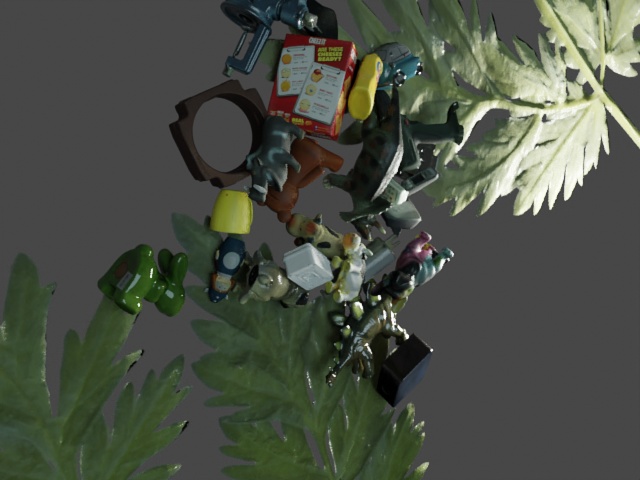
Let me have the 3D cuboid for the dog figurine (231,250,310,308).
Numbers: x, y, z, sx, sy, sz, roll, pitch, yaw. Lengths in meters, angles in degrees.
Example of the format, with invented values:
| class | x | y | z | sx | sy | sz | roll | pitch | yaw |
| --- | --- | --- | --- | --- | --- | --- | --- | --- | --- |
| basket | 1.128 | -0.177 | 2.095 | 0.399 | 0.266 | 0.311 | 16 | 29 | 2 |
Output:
| class | x | y | z | sx | sy | sz | roll | pitch | yaw |
| --- | --- | --- | --- | --- | --- | --- | --- | --- | --- |
| dog figurine | -0.087 | 0.108 | 1.241 | 0.190 | 0.172 | 0.121 | 22 | 95 | -25 |

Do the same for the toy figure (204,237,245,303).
| class | x | y | z | sx | sy | sz | roll | pitch | yaw |
| --- | --- | --- | --- | --- | --- | --- | --- | --- | --- |
| toy figure | -0.216 | 0.070 | 1.220 | 0.064 | 0.058 | 0.154 | 18 | 87 | 8 |

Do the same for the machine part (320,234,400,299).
| class | x | y | z | sx | sy | sz | roll | pitch | yaw |
| --- | --- | --- | --- | --- | --- | --- | --- | --- | --- |
| machine part | 0.106 | 0.071 | 1.377 | 0.243 | 0.079 | 0.079 | -38 | 115 | -3 |

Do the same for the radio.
| class | x | y | z | sx | sy | sz | roll | pitch | yaw |
| --- | --- | --- | --- | --- | --- | --- | --- | --- | --- |
| radio | 0.223 | 0.354 | 1.442 | 0.131 | 0.073 | 0.229 | -38 | 152 | -21 |

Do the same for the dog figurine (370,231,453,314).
| class | x | y | z | sx | sy | sz | roll | pitch | yaw |
| --- | --- | --- | --- | --- | --- | --- | --- | --- | --- |
| dog figurine | 0.231 | 0.089 | 1.404 | 0.108 | 0.191 | 0.219 | 43 | 82 | 9 |

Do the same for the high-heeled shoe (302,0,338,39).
| class | x | y | z | sx | sy | sz | roll | pitch | yaw |
| --- | --- | --- | --- | --- | --- | --- | --- | --- | --- |
| high-heeled shoe | -0.052 | -0.536 | 1.258 | 0.086 | 0.145 | 0.248 | -59 | 148 | -16 |

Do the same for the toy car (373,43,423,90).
| class | x | y | z | sx | sy | sz | roll | pitch | yaw |
| --- | --- | --- | --- | --- | --- | --- | --- | --- | --- |
| toy car | 0.185 | -0.449 | 1.368 | 0.162 | 0.109 | 0.102 | -35 | 120 | -27 |

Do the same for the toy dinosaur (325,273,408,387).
| class | x | y | z | sx | sy | sz | roll | pitch | yaw |
| --- | --- | --- | --- | --- | --- | --- | --- | --- | --- |
| toy dinosaur | 0.149 | 0.200 | 1.434 | 0.471 | 0.105 | 0.198 | -45 | 112 | -31 |

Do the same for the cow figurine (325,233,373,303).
| class | x | y | z | sx | sy | sz | roll | pitch | yaw |
| --- | --- | --- | --- | --- | --- | --- | --- | --- | --- |
| cow figurine | 0.081 | 0.065 | 1.286 | 0.098 | 0.068 | 0.167 | 3 | 112 | -38 |

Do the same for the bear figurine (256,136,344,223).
| class | x | y | z | sx | sy | sz | roll | pitch | yaw |
| --- | --- | --- | --- | --- | --- | --- | --- | --- | --- |
| bear figurine | -0.052 | -0.141 | 1.266 | 0.195 | 0.120 | 0.132 | -62 | 156 | 12 |

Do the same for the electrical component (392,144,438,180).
| class | x | y | z | sx | sy | sz | roll | pitch | yaw |
| --- | --- | --- | --- | --- | --- | --- | --- | --- | --- |
| electrical component | 0.263 | -0.217 | 1.478 | 0.134 | 0.058 | 0.114 | 10 | 92 | -32 |

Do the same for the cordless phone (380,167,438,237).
| class | x | y | z | sx | sy | sz | roll | pitch | yaw |
| --- | --- | --- | --- | --- | --- | --- | --- | --- | --- |
| cordless phone | 0.240 | -0.107 | 1.397 | 0.184 | 0.147 | 0.088 | -32 | 128 | 8 |

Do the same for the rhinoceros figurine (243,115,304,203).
| class | x | y | z | sx | sy | sz | roll | pitch | yaw |
| --- | --- | --- | --- | --- | --- | --- | --- | --- | --- |
| rhinoceros figurine | -0.103 | -0.171 | 1.149 | 0.112 | 0.073 | 0.190 | 16 | 88 | -34 |

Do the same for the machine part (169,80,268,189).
| class | x | y | z | sx | sy | sz | roll | pitch | yaw |
| --- | --- | --- | --- | --- | --- | --- | --- | --- | --- |
| machine part | -0.208 | -0.229 | 1.170 | 0.201 | 0.087 | 0.201 | -32 | 113 | -24 |

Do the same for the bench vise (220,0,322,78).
| class | x | y | z | sx | sy | sz | roll | pitch | yaw |
| --- | --- | --- | --- | --- | --- | --- | --- | --- | --- |
| bench vise | -0.128 | -0.448 | 1.145 | 0.224 | 0.129 | 0.240 | 26 | 89 | 2 |

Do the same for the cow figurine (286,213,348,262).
| class | x | y | z | sx | sy | sz | roll | pitch | yaw |
| --- | --- | --- | --- | --- | --- | --- | --- | --- | --- |
| cow figurine | -0.003 | -0.004 | 1.299 | 0.194 | 0.127 | 0.085 | 30 | 77 | -33 |

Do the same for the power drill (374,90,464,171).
| class | x | y | z | sx | sy | sz | roll | pitch | yaw |
| --- | --- | --- | --- | --- | --- | --- | --- | --- | --- |
| power drill | 0.258 | -0.302 | 1.391 | 0.207 | 0.086 | 0.232 | -10 | 79 | -9 |

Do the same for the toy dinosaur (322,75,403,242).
| class | x | y | z | sx | sy | sz | roll | pitch | yaw |
| --- | --- | --- | --- | --- | --- | --- | --- | --- | --- |
| toy dinosaur | 0.135 | -0.185 | 1.296 | 0.131 | 0.192 | 0.404 | 3 | 118 | -42 |

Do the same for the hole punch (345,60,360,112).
| class | x | y | z | sx | sy | sz | roll | pitch | yaw |
| --- | --- | --- | --- | --- | --- | --- | --- | --- | --- |
| hole punch | 0.054 | -0.371 | 1.325 | 0.116 | 0.092 | 0.142 | -20 | 105 | -60 |

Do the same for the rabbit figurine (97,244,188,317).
| class | x | y | z | sx | sy | sz | roll | pitch | yaw |
| --- | --- | --- | --- | --- | --- | --- | --- | --- | --- |
| rabbit figurine | -0.348 | 0.089 | 1.126 | 0.170 | 0.121 | 0.159 | 46 | 64 | -46 |
